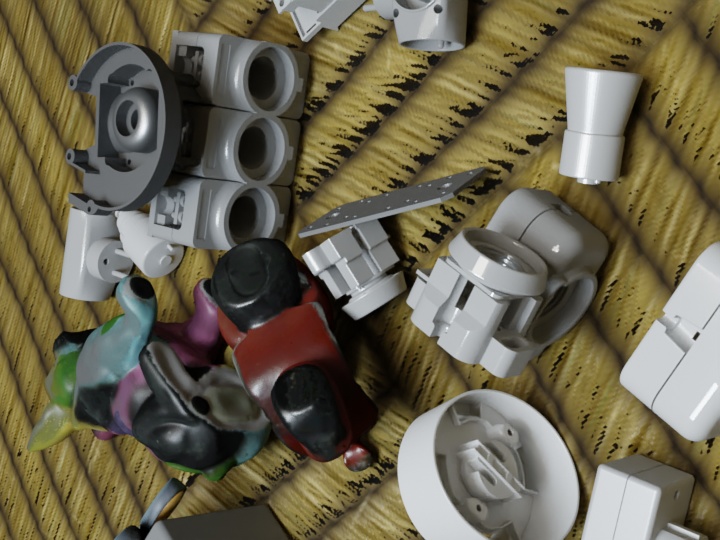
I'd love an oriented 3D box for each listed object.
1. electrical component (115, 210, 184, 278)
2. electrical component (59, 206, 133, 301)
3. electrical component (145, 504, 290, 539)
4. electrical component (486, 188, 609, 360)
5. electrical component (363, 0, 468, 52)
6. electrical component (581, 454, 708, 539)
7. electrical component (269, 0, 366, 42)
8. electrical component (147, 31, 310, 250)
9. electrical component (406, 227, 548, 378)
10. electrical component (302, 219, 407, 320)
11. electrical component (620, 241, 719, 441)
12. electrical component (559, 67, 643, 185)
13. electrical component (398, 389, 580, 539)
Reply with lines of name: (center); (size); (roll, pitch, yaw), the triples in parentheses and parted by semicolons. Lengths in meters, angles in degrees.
electrical component: (-0.179, -0.027, 0.894); (0.078, 0.040, 0.040); (43, 116, 33)
electrical component: (-0.223, -0.011, 0.930); (0.079, 0.043, 0.077); (15, 99, 40)
electrical component: (-0.117, 0.233, 0.792); (0.056, 0.109, 0.108); (49, 119, 33)
electrical component: (0.101, 0.007, 0.642); (0.059, 0.054, 0.095); (45, 117, 32)
electrical component: (0.034, -0.185, 0.707); (0.079, 0.044, 0.077); (4, 92, 37)
electrical component: (0.165, 0.155, 0.588); (0.076, 0.047, 0.083); (18, 102, 39)
electrical component: (-0.029, -0.202, 0.751); (0.081, 0.064, 0.042); (-37, 68, 34)
electrical component: (-0.093, -0.092, 0.787); (0.062, 0.089, 0.150); (14, 98, 40)
electrical component: (0.068, 0.013, 0.594); (0.078, 0.058, 0.057); (40, 117, 34)
electrical component: (0.000, 0.000, 0.727); (0.055, 0.066, 0.048); (58, 143, 1)
electrical component: (0.191, 0.040, 0.563); (0.059, 0.054, 0.095); (43, 116, 33)
electrical component: (0.136, -0.083, 0.622); (0.044, 0.044, 0.065); (16, 105, 40)
electrical component: (0.074, 0.121, 0.638); (0.064, 0.099, 0.099); (-27, 72, 44)
